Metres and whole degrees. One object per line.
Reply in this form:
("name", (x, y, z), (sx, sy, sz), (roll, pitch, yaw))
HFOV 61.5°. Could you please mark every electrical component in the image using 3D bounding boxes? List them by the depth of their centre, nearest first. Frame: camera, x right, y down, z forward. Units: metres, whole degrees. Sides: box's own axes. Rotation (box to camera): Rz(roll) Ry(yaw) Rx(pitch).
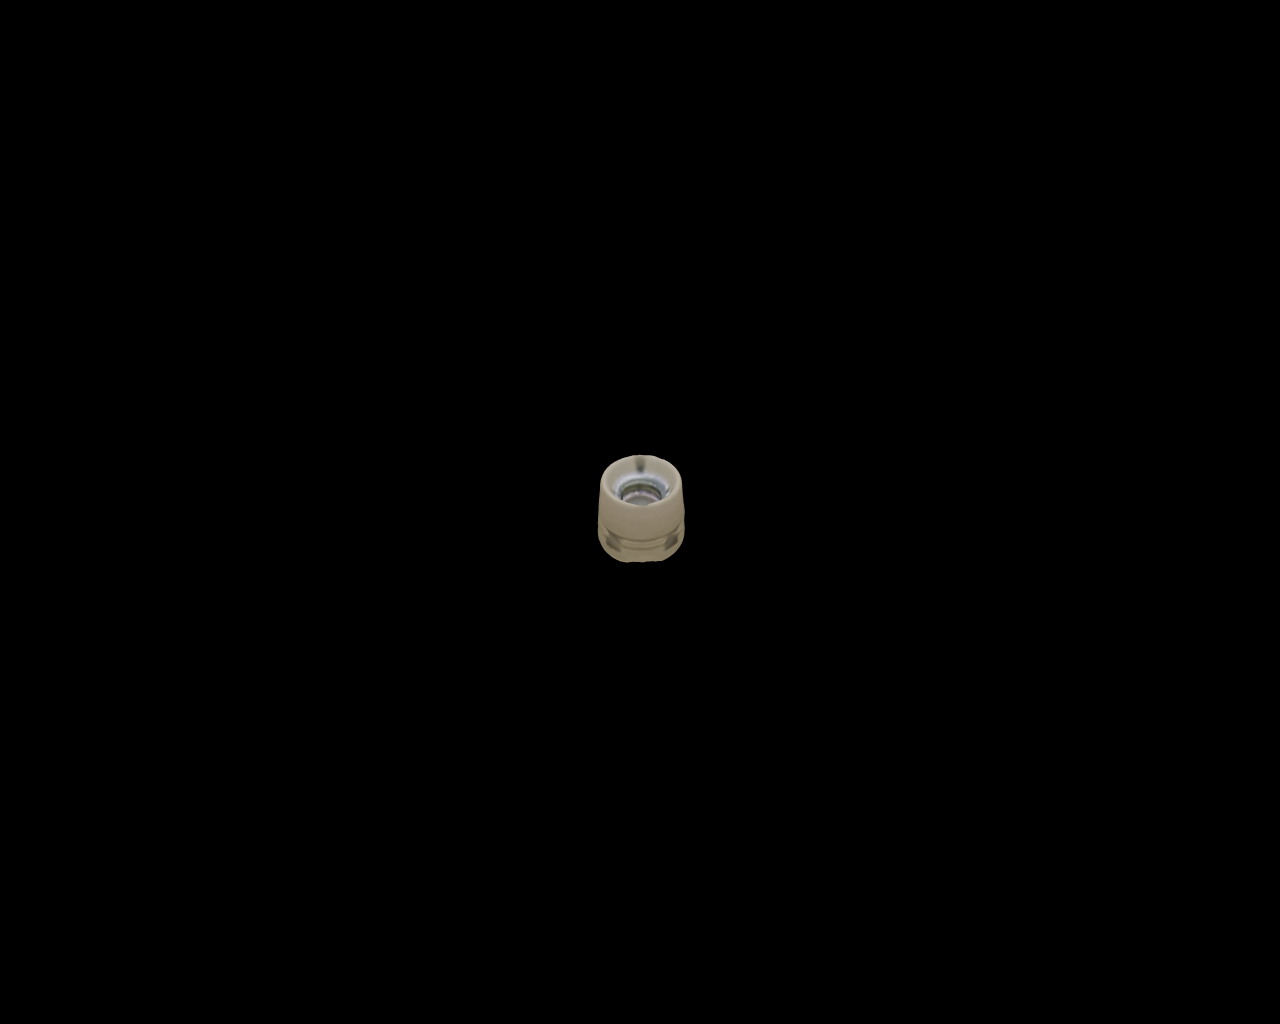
("electrical component", (0.001, -0.003, 0.650), (0.055, 0.047, 0.055), (0, 43, 0))
